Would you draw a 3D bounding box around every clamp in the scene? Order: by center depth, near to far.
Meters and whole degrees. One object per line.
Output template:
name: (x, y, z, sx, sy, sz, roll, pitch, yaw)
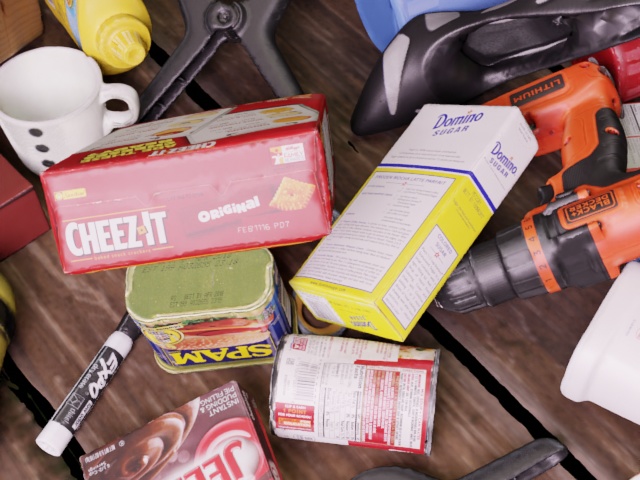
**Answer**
clamp: (0.073, 0.182, 0.632, 0.171, 0.039, 0.120, -9, 49, 4)
clamp: (-0.081, -0.167, 0.852, 0.164, 0.036, 0.210, -4, 82, 10)

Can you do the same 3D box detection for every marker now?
marker: (-0.150, 0.092, 0.724, 0.020, 0.020, 0.121, 20, 56, 17)

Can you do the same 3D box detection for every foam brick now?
foam brick: (-0.250, -0.032, 0.802, 0.053, 0.051, 0.078, -36, 59, -21)

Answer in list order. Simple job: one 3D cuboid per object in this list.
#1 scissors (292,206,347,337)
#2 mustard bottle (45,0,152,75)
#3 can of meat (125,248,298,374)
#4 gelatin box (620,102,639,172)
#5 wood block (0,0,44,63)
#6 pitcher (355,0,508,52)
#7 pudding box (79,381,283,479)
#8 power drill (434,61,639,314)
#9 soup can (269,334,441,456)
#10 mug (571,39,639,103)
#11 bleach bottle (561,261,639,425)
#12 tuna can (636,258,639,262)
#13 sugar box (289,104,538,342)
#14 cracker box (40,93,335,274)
scissors: (-0.005, 0.001, 0.787, 0.096, 0.016, 0.202, -27, 56, -17)
mustard bottle: (-0.180, -0.188, 0.865, 0.058, 0.096, 0.192, -18, 39, -19)
can of meat: (-0.071, 0.044, 0.706, 0.102, 0.084, 0.057, -6, 61, 5)
gelatin box: (0.258, -0.072, 0.821, 0.089, 0.030, 0.073, -5, 51, -1)
wood block: (-0.283, -0.188, 0.835, 0.090, 0.091, 0.206, -8, 17, -3)
pitcher: (0.148, -0.249, 0.897, 0.242, 0.145, 0.149, -22, 44, -10)
pudding box: (-0.080, 0.151, 0.647, 0.113, 0.039, 0.090, -28, 54, 4)
power drill: (0.159, -0.037, 0.750, 0.185, 0.057, 0.187, -20, 38, 16)
soup can: (0.023, 0.098, 0.679, 0.102, 0.068, 0.068, 5, 53, 7)
mug: (0.247, -0.169, 0.850, 0.081, 0.093, 0.117, -24, 92, -9)
bleach bottle: (0.286, 0.110, 0.662, 0.251, 0.068, 0.102, 28, 59, 19)
tuna can: (0.257, -0.009, 0.770, 0.086, 0.034, 0.086, -1, 53, 2)
sugar box: (0.065, -0.017, 0.724, 0.094, 0.048, 0.176, 11, 55, 51)
cracker box: (-0.073, -0.043, 0.711, 0.164, 0.072, 0.213, -9, 13, 4)
